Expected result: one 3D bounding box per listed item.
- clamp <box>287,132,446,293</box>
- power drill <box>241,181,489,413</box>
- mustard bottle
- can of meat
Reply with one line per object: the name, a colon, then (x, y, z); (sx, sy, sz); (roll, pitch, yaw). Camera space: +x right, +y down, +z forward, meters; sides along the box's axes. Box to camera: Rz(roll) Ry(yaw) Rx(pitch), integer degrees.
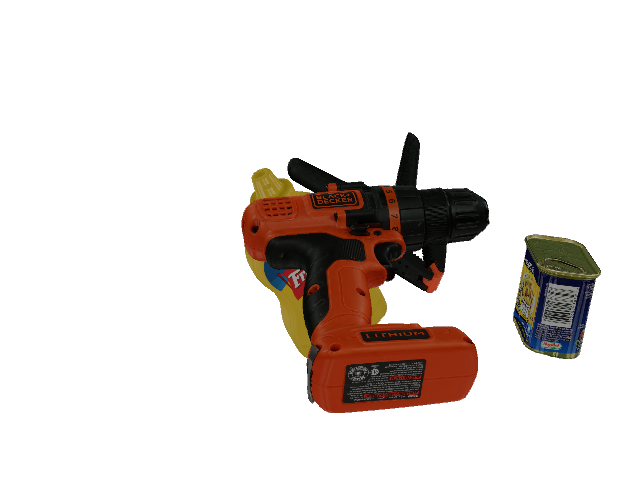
clamp: (0.065, -0.030, 1.152); (0.164, 0.210, 0.036); (-9, -36, -19)
power drill: (0.046, 0.029, 0.730); (0.184, 0.057, 0.188); (-6, 38, -8)
mustard bottle: (-0.015, 0.014, 0.975); (0.096, 0.191, 0.058); (-30, 32, -3)
can of meat: (0.215, 0.051, 0.984); (0.057, 0.084, 0.102); (7, 18, -1)
